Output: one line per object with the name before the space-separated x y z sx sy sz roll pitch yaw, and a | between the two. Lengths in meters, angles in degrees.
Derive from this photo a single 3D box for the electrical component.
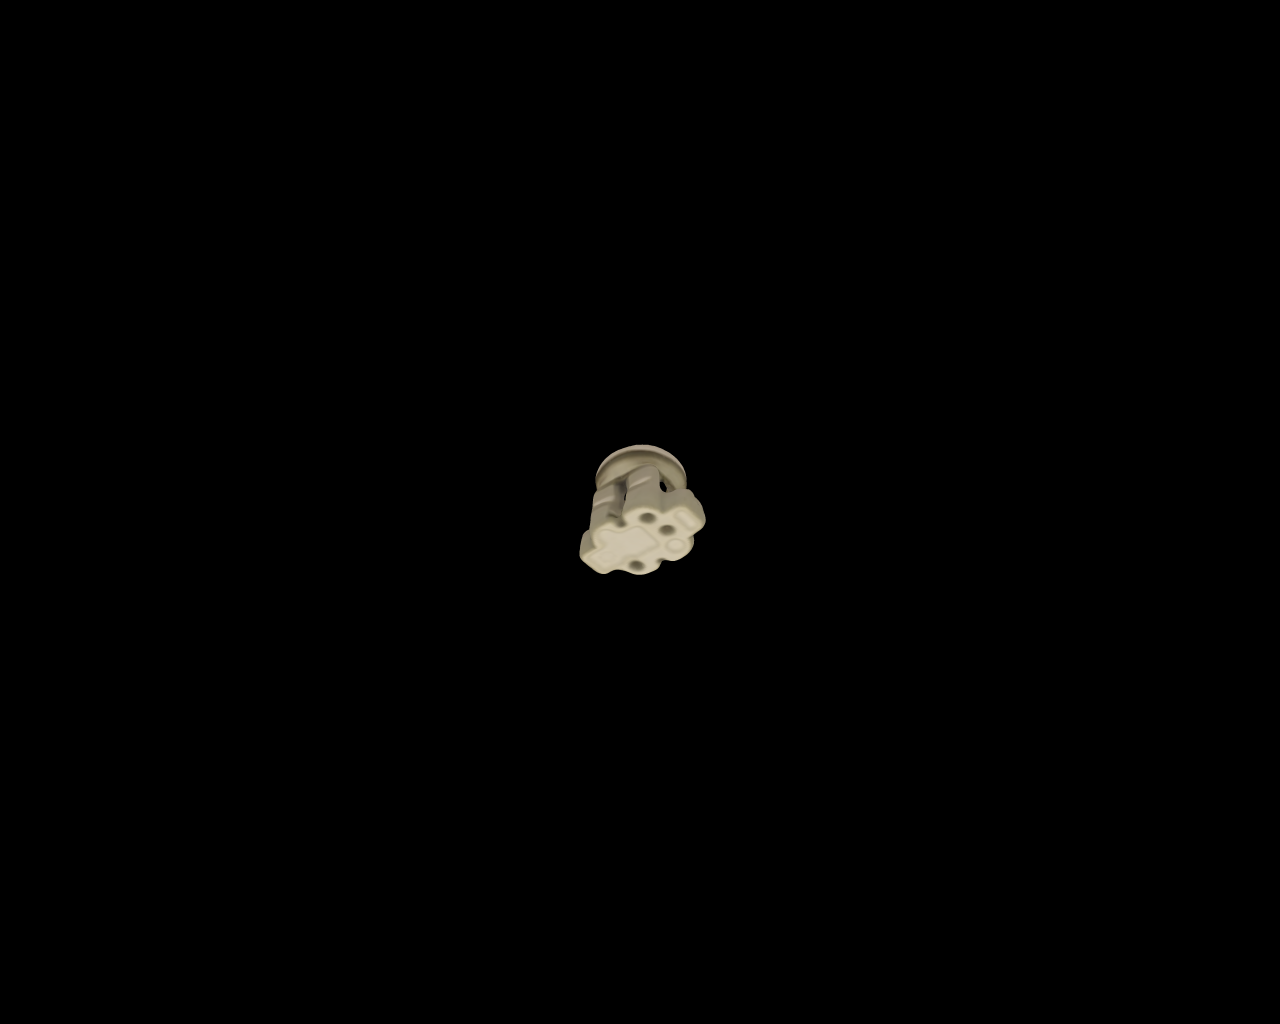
electrical component | 0.001 -0.003 0.650 0.078 0.057 0.058 -26 -49 25
